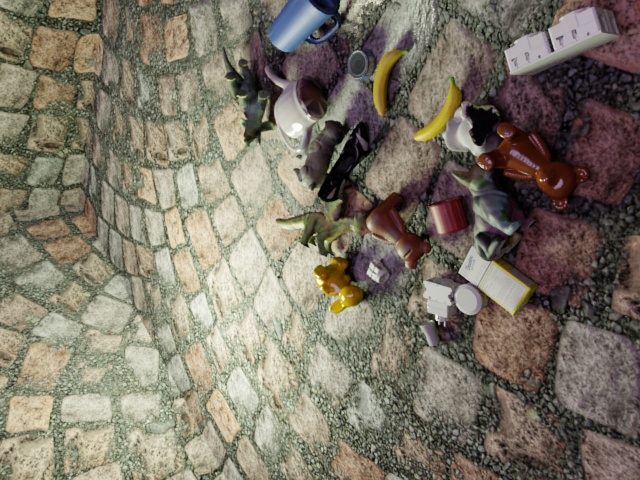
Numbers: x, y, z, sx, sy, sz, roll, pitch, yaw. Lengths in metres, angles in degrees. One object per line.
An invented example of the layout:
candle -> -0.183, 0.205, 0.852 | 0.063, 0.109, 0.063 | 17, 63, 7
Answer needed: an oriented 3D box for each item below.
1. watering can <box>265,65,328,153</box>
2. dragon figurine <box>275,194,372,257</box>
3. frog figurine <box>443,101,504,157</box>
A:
watering can -> -0.089, -0.464, 1.693 | 0.221, 0.104, 0.350 | -28, 75, 49
dragon figurine -> 0.005, -0.086, 1.710 | 0.415, 0.122, 0.241 | 30, 104, 38
frog figurine -> 0.371, -0.261, 1.249 | 0.138, 0.123, 0.158 | 57, 173, 9
